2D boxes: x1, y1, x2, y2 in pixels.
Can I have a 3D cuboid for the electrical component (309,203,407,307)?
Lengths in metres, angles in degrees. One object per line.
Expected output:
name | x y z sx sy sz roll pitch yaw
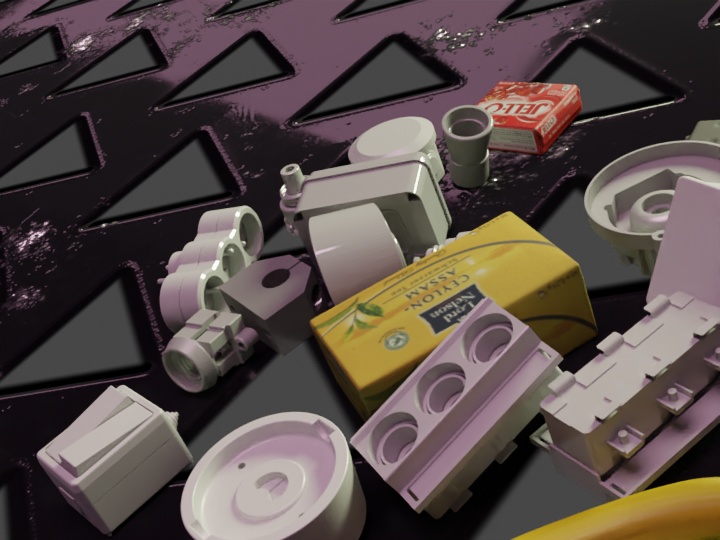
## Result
electrical component | 0.000 0.000 0.806 0.064 0.099 0.099 -20 33 -6

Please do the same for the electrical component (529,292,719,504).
electrical component | 0.167 0.072 0.634 0.121 0.063 0.079 -35 35 -18

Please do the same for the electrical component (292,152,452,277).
electrical component | 0.011 -0.045 0.880 0.113 0.078 0.057 -9 39 21

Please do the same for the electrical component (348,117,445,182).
electrical component | 0.034 -0.099 0.967 0.080 0.051 0.080 -16 34 11

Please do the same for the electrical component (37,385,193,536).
electrical component | -0.170 0.126 0.762 0.096 0.061 0.062 -41 37 -25

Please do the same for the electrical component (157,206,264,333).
electrical component | -0.141 0.001 0.930 0.074 0.052 0.138 -7 37 24

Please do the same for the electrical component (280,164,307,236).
electrical component | -0.052 -0.065 0.960 0.048 0.062 0.048 -16 34 11

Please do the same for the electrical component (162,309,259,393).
electrical component | -0.120 0.063 0.838 0.066 0.048 0.055 6 35 36

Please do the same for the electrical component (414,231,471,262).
electrical component | 0.080 -0.009 0.822 0.078 0.040 0.040 -7 36 23

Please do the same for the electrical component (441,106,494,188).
electrical component | 0.093 -0.103 0.924 0.044 0.065 0.044 -4 50 5

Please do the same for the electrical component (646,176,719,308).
electrical component | 0.237 -0.005 0.673 0.048 0.099 0.100 0 19 -33

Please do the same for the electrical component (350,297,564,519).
electrical component | 0.063 0.086 0.653 0.121 0.063 0.079 -46 37 -3

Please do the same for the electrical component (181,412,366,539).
electrical component | -0.048 0.147 0.660 0.108 0.060 0.108 -16 34 11
